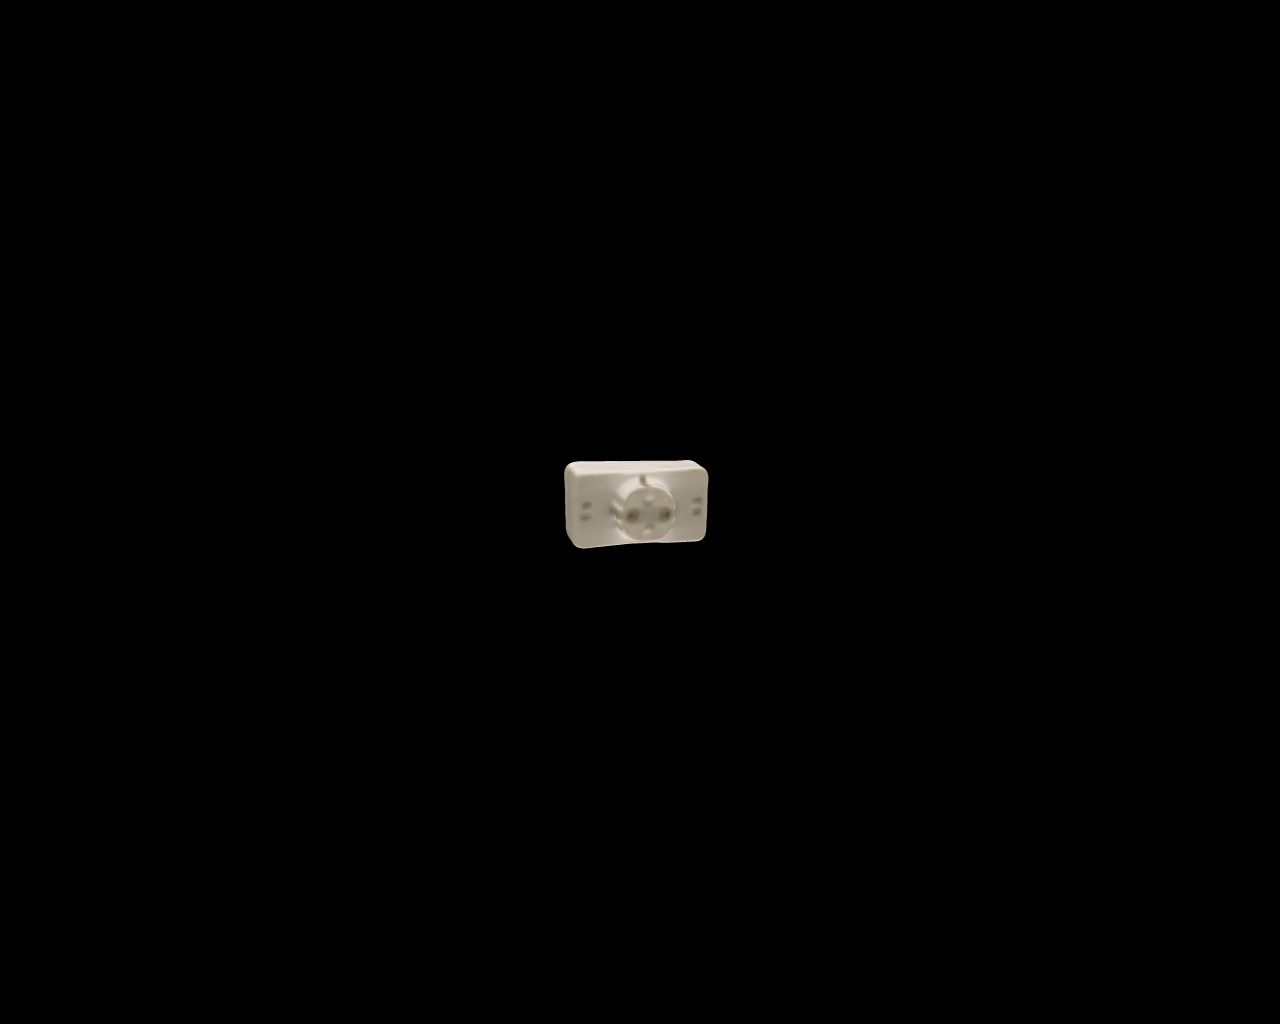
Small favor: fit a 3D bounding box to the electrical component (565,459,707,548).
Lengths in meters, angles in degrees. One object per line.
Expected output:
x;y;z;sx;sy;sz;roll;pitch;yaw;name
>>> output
0.001;-0.003;0.650;0.083;0.047;0.076;-2;12;-11;electrical component
